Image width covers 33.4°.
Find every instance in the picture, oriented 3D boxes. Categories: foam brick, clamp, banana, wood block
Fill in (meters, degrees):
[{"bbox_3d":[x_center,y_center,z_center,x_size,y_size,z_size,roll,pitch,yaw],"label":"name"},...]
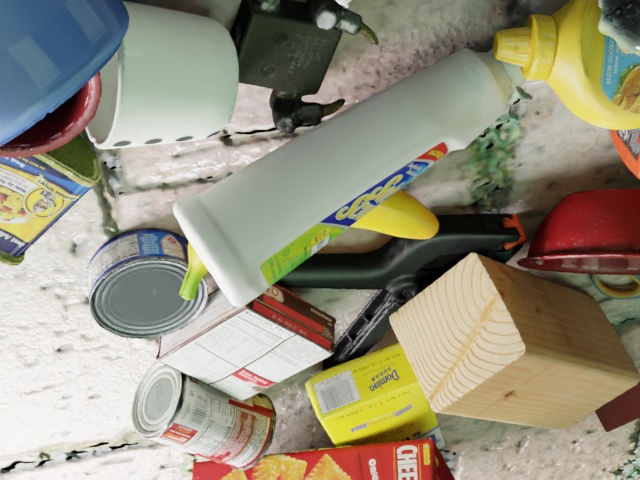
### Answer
[{"bbox_3d":[0.274,0.135,1.006,0.051,0.053,0.078,-28,137,9],"label":"foam brick"},{"bbox_3d":[0.055,0.027,0.833,0.210,0.036,0.164,-28,137,16],"label":"clamp"},{"bbox_3d":[-0.011,-0.015,0.759,0.197,0.037,0.069,-13,117,-12],"label":"banana"},{"bbox_3d":[0.163,0.088,0.860,0.091,0.090,0.205,-40,147,25],"label":"wood block"}]

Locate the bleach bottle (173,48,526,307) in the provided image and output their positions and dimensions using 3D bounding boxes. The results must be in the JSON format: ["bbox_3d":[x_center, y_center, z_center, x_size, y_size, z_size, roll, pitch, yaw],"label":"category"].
[{"bbox_3d":[0.031,-0.055,0.686,0.250,0.068,0.102,-34,167,-7],"label":"bleach bottle"}]

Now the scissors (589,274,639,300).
[{"bbox_3d":[0.318,0.039,0.949,0.201,0.016,0.096,21,124,-35],"label":"scissors"}]

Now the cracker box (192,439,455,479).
[{"bbox_3d":[0.012,0.243,0.954,0.214,0.072,0.164,-8,150,14],"label":"cracker box"}]

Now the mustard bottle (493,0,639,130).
[{"bbox_3d":[0.205,-0.117,0.672,0.191,0.058,0.096,3,90,-4],"label":"mustard bottle"}]

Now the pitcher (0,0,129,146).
[{"bbox_3d":[-0.185,-0.154,0.429,0.145,0.149,0.242,-27,116,21],"label":"pitcher"}]

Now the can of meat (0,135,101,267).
[{"bbox_3d":[-0.200,-0.042,0.662,0.084,0.057,0.102,-40,133,19],"label":"can of meat"}]

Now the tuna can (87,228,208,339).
[{"bbox_3d":[-0.126,0.032,0.778,0.086,0.034,0.086,-9,136,-9],"label":"tuna can"}]

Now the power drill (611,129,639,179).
[{"bbox_3d":[0.313,-0.115,0.761,0.187,0.057,0.184,-8,133,-10],"label":"power drill"}]

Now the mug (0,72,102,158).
[{"bbox_3d":[-0.180,-0.110,0.580,0.117,0.081,0.093,19,126,-33],"label":"mug"}]

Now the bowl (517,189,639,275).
[{"bbox_3d":[0.233,-0.006,0.813,0.162,0.055,0.162,3,174,0],"label":"bowl"}]

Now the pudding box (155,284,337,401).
[{"bbox_3d":[-0.057,0.076,0.818,0.090,0.039,0.114,32,132,-31],"label":"pudding box"}]

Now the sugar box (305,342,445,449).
[{"bbox_3d":[0.053,0.154,0.932,0.093,0.048,0.176,-21,147,2],"label":"sugar box"}]

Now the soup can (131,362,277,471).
[{"bbox_3d":[-0.095,0.144,0.878,0.102,0.068,0.069,28,120,-37],"label":"soup can"}]
